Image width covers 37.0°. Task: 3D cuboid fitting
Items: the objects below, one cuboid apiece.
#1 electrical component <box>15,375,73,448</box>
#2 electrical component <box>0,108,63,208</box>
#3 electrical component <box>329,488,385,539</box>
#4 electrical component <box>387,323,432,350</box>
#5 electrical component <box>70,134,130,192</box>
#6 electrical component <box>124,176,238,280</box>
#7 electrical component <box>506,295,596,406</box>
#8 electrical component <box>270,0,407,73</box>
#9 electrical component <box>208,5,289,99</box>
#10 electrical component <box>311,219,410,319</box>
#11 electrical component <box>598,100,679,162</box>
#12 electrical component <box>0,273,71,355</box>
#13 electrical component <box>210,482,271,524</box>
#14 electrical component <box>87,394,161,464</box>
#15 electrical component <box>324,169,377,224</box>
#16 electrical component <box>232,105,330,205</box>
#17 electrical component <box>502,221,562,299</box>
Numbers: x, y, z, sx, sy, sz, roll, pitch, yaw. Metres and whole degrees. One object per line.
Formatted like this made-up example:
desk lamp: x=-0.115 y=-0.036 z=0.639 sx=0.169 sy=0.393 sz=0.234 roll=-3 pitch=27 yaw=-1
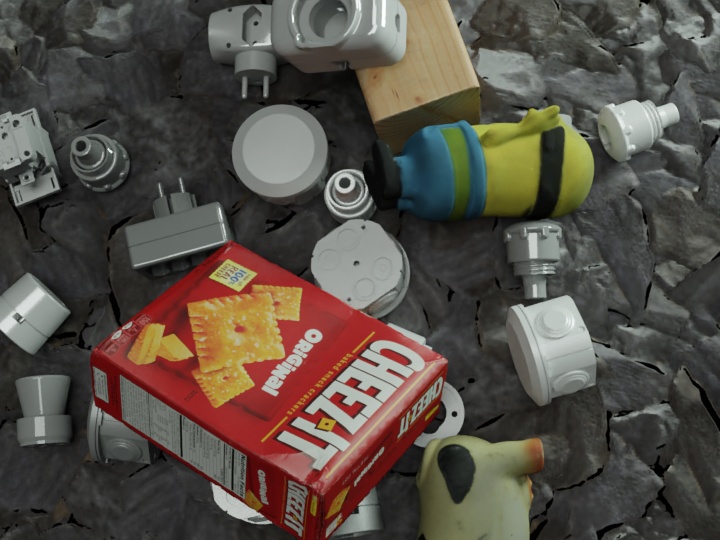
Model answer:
electrical component: x=-0.262 y=0.117 z=0.891 sx=0.045 sy=0.045 sz=0.055 roll=-7 pitch=78 yaw=5
electrical component: x=-0.295 y=-0.101 z=0.931 sx=0.042 sy=0.064 sz=0.081 roll=-22 pitch=77 yaw=2
electrical component: x=-0.012 y=0.184 z=0.843 sx=0.055 sy=0.055 sz=0.047 roll=-11 pitch=73 yaw=4
electrical component: x=0.017 y=0.062 z=0.872 sx=0.078 sy=0.040 sz=0.040 roll=22 pitch=82 yaw=11
electrical component: x=-0.229 y=-0.096 z=0.923 sx=0.048 sy=0.062 sz=0.048 roll=-1 pitch=78 yaw=6
electrical component: x=-0.154 y=-0.042 z=0.910 sx=0.083 sy=0.047 sz=0.075 roll=-15 pitch=77 yaw=3
electrical component: x=0.148 y=0.062 z=0.837 sx=0.051 sy=0.080 sz=0.080 roll=-16 pitch=77 yaw=-2
electrical component: x=-0.018 y=-0.188 z=0.826 sx=0.095 sy=0.059 sz=0.053 roll=-1 pitch=82 yaw=20
electrical component: x=-0.090 y=-0.186 z=0.935 sx=0.077 sy=0.043 sz=0.079 roll=-1 pitch=78 yaw=7
electrical component: x=0.000 y=0.000 z=0.881 sx=0.080 sy=0.051 sz=0.080 roll=-1 pitch=78 yaw=6
electrical component: x=0.230 y=-0.119 z=0.884 sx=0.062 sy=0.048 sz=0.048 roll=-19 pitch=77 yaw=-5
electrical component: x=-0.278 y=0.036 z=0.906 sx=0.055 sy=0.055 sz=0.047 roll=42 pitch=82 yaw=13
electrical component: x=-0.080 y=0.161 z=0.857 sx=0.080 sy=0.051 sz=0.080 roll=-1 pitch=78 yaw=6
electrical component: x=-0.185 y=0.116 z=0.865 sx=0.051 sy=0.080 sz=0.080 roll=8 pitch=79 yaw=3
electrical component: x=-0.009 y=-0.063 z=0.890 sx=0.043 sy=0.062 sz=0.043 roll=-1 pitch=78 yaw=6
electrical component: x=-0.064 y=-0.095 z=0.909 sx=0.080 sy=0.051 sz=0.080 roll=-1 pitch=78 yaw=6
electrical component: x=0.141 y=-0.007 z=0.871 sx=0.048 sy=0.048 sz=0.062 roll=-3 pitch=85 yaw=6
